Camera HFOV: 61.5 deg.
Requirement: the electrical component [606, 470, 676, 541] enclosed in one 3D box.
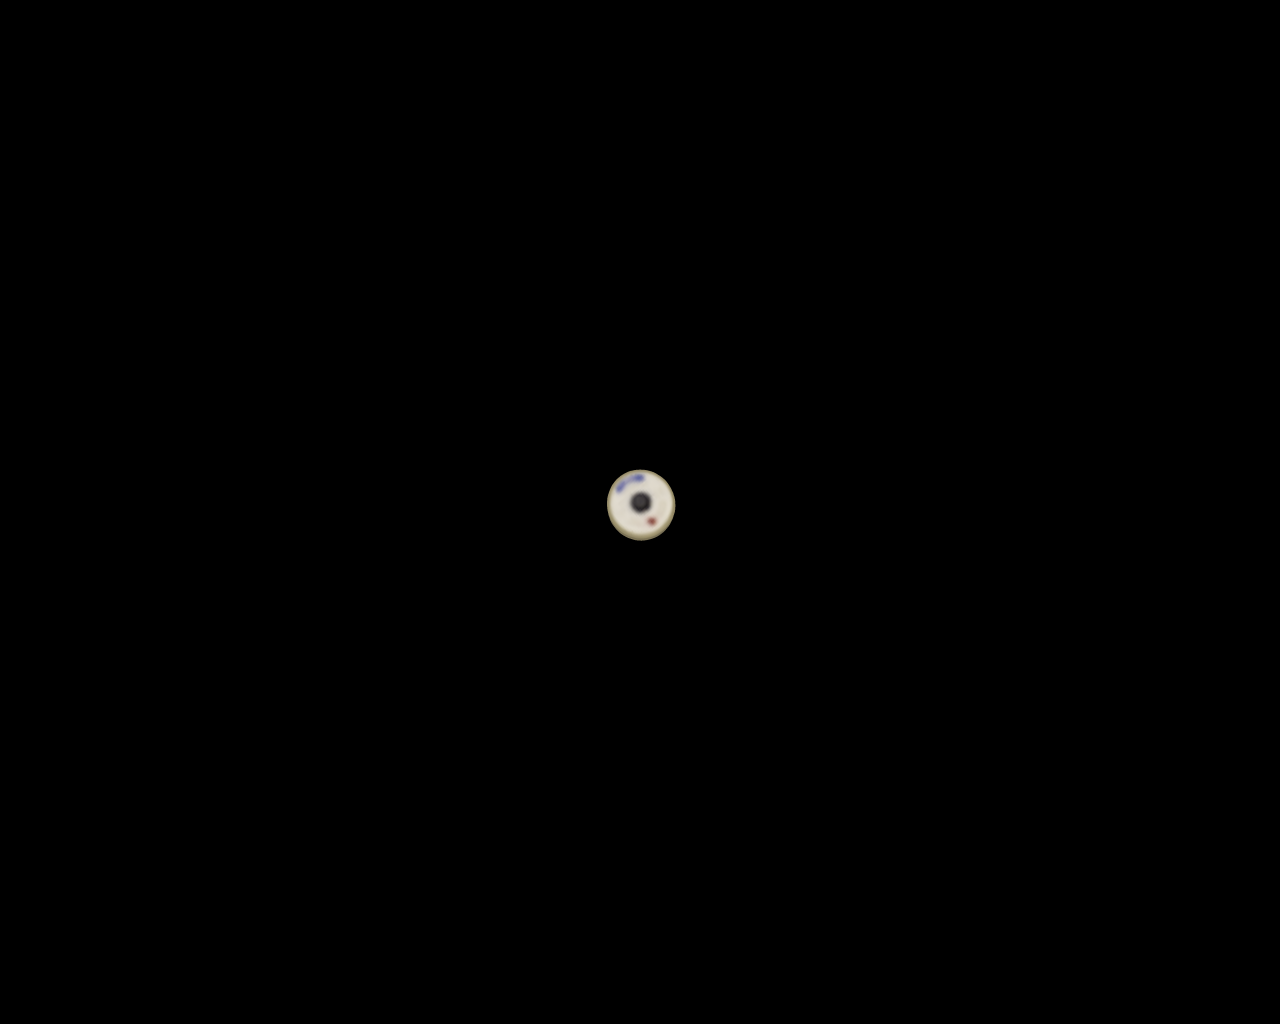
[{"bbox_3d":[0.001,-0.003,0.650,0.040,0.040,0.078,0,-4,0],"label":"electrical component"}]
